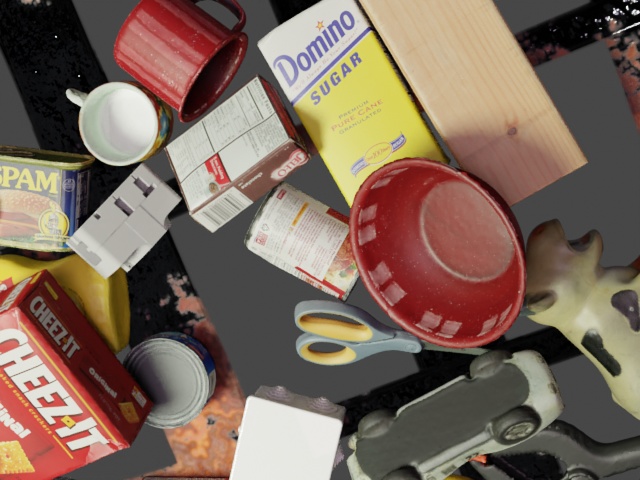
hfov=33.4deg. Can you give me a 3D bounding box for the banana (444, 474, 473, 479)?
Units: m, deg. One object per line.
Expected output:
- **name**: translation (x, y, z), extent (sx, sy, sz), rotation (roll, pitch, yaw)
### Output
- **banana**: translation (0.163, 0.272, 0.961), extent (0.198, 0.037, 0.070), rotation (41, 127, 4)

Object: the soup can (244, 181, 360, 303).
- **soup can**: translation (-0.006, 0.001, 0.928), extent (0.102, 0.068, 0.068), rotation (29, 103, 5)

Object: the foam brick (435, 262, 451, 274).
- **foam brick**: translation (0.120, 0.038, 0.919), extent (0.051, 0.053, 0.078), rotation (41, 102, 2)

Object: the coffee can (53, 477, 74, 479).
- **coffee can**: translation (-0.257, 0.310, 1.002), extent (0.103, 0.102, 0.140), rotation (29, 103, 4)

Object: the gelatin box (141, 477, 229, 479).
- **gelatin box**: translation (-0.127, 0.264, 1.010), extent (0.089, 0.030, 0.073), rotation (-3, 97, 10)

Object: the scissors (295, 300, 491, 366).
- **scissors**: translation (0.066, 0.098, 0.952), extent (0.201, 0.016, 0.096), rotation (18, 141, -15)

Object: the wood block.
- **wood block**: translation (0.125, -0.133, 0.873), extent (0.091, 0.090, 0.206), rotation (-30, 93, 12)

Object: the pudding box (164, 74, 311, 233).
- **pudding box**: translation (-0.072, -0.075, 0.919), extent (0.113, 0.039, 0.090), rotation (-35, 50, 12)

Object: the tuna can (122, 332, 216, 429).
- **tuna can**: translation (-0.140, 0.129, 0.988), extent (0.086, 0.033, 0.086), rotation (2, 99, 10)

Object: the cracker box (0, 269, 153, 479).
- **cracker box**: translation (-0.286, 0.143, 0.957), extent (0.214, 0.072, 0.164), rotation (-25, 112, 24)

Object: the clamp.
- **clamp**: translation (0.236, 0.201, 0.931), extent (0.210, 0.036, 0.165), rotation (20, 109, 9)

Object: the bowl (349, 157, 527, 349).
- **bowl**: translation (0.102, 0.003, 0.843), extent (0.162, 0.055, 0.162), rotation (21, 125, 32)

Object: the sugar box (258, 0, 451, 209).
- **sugar box**: translation (0.029, -0.117, 0.914), extent (0.093, 0.048, 0.176), rotation (-30, 94, 13)

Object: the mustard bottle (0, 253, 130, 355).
- **mustard bottle**: translation (-0.275, 0.061, 0.989), extent (0.192, 0.058, 0.096), rotation (-3, 101, 11)

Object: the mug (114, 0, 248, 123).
- **mug**: translation (-0.114, -0.170, 0.915), extent (0.081, 0.093, 0.117), rotation (37, 72, 7)

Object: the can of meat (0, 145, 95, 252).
- **can of meat**: translation (-0.260, -0.038, 0.971), extent (0.102, 0.057, 0.084), rotation (8, 103, 9)
